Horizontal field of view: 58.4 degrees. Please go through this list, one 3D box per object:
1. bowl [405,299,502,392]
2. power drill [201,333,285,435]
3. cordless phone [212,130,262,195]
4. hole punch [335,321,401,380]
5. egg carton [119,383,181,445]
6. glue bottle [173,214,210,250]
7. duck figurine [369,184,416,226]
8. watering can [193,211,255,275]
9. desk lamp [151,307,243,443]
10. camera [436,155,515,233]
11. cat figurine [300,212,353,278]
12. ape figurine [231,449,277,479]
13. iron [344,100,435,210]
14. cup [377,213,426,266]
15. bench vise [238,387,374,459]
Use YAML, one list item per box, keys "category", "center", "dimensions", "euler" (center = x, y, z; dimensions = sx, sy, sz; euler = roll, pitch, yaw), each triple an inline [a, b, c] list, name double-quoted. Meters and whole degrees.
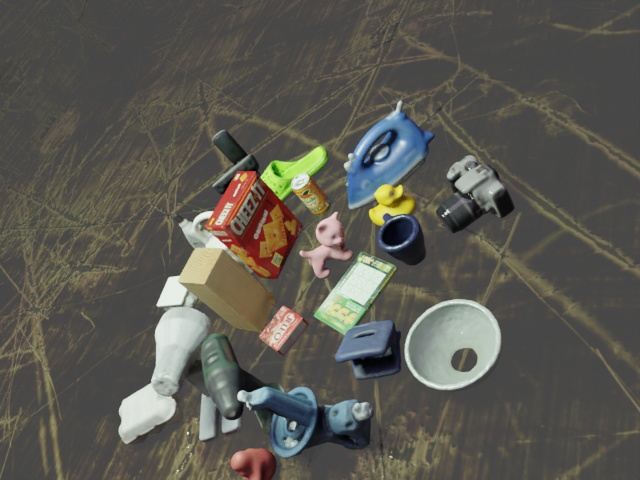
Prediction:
- category: "bowl"
  center: [0.234, 0.189, 0.970]
  dimensions: [0.167, 0.075, 0.167]
  euler: [-20, 45, 22]
- category: "power drill"
  center: [-0.141, 0.280, 1.072]
  dimensions: [0.075, 0.209, 0.228]
  euler: [-42, 41, -1]
- category: "cordless phone"
  center: [-0.265, -0.215, 1.618]
  dimensions: [0.147, 0.186, 0.094]
  euler: [-42, 41, -1]
- category: "hole punch"
  center: [0.089, 0.195, 1.063]
  dimensions: [0.108, 0.091, 0.101]
  euler: [-17, 46, 25]
- category: "egg carton"
  center: [-0.377, 0.381, 1.270]
  dimensions: [0.150, 0.070, 0.107]
  euler: [-33, 42, 10]
- category: "glue bottle"
  center: [-0.321, -0.014, 1.494]
  dimensions: [0.078, 0.174, 0.037]
  euler: [-7, 51, 33]
- category: "duck figurine"
  center: [0.150, -0.083, 1.264]
  dimensions: [0.104, 0.086, 0.077]
  euler: [-27, 43, 16]
- category: "watering can"
  center: [-0.226, 0.005, 1.389]
  dimensions: [0.101, 0.195, 0.172]
  euler: [-38, 41, 3]
- category: "desk lamp"
  center: [-0.252, 0.268, 1.163]
  dimensions: [0.117, 0.214, 0.203]
  euler: [-25, 43, 18]
- category: "camera"
  center: [0.292, -0.090, 1.151]
  dimensions: [0.137, 0.101, 0.142]
  euler: [-37, 41, 4]
- category: "cat figurine"
  center: [0.012, 0.005, 1.267]
  dimensions: [0.128, 0.118, 0.067]
  euler: [-40, 41, 1]
- category: "ape figurine"
  center: [-0.127, 0.409, 1.038]
  dimensions: [0.076, 0.092, 0.077]
  euler: [-37, 41, 5]
- category: "iron"
  center: [0.135, -0.198, 1.333]
  dimensions: [0.258, 0.142, 0.118]
  euler: [-44, 41, -3]
- category: "cup"
  center: [0.170, 0.001, 1.168]
  dimensions: [0.091, 0.095, 0.117]
  euler: [-36, 41, 5]
- category: "bench vise"
  center: [-0.023, 0.285, 0.970]
  dimensions: [0.207, 0.220, 0.121]
  euler: [-31, 42, 12]
